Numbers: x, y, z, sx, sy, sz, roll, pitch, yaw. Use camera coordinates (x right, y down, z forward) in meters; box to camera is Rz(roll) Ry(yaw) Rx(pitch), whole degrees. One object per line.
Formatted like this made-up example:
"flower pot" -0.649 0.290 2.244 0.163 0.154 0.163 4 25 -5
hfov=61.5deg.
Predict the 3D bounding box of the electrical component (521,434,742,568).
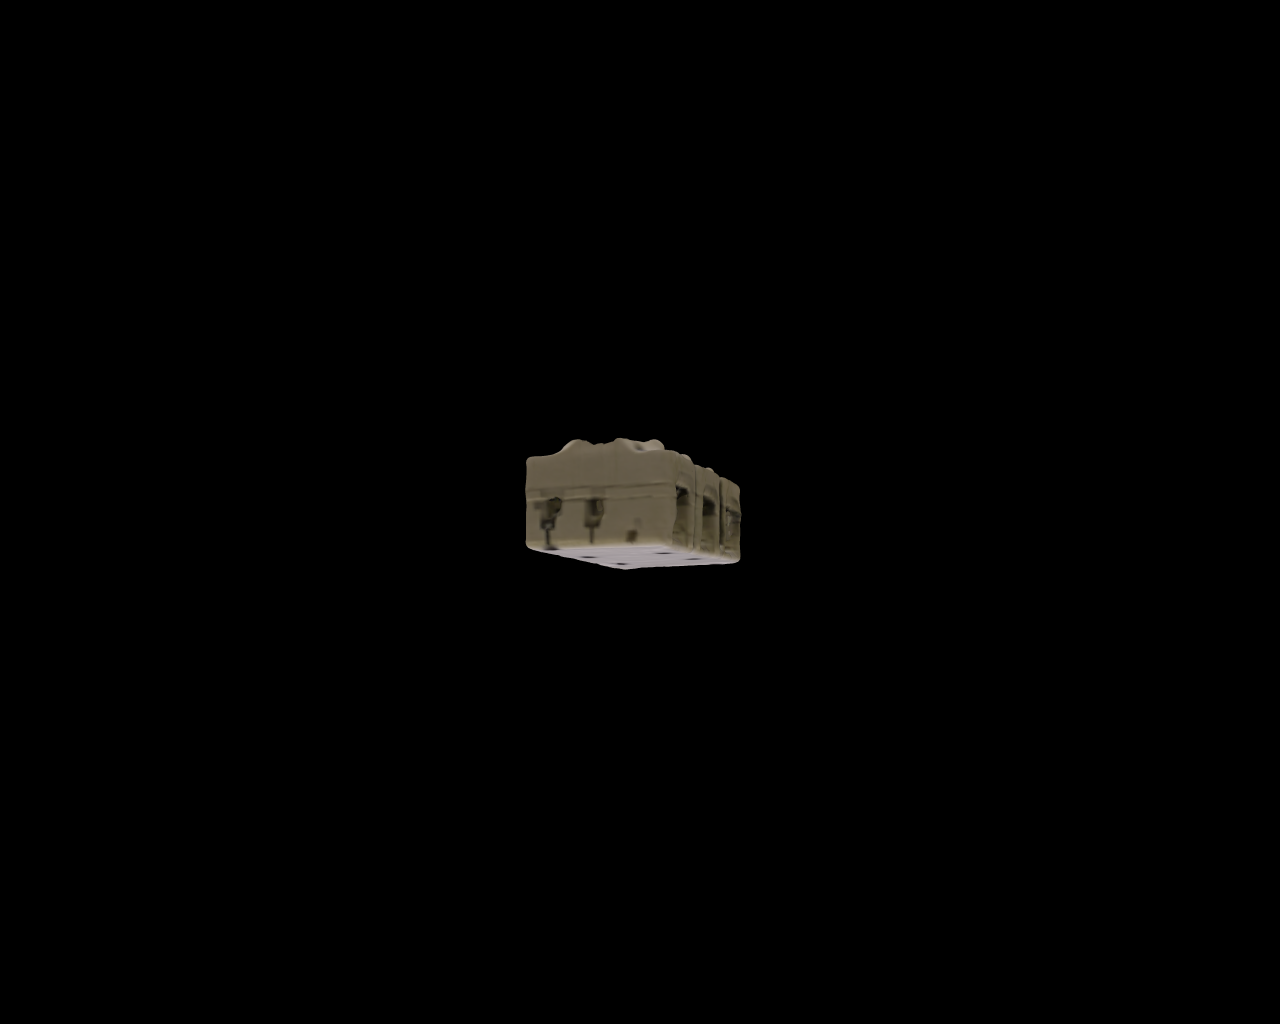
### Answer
"electrical component" 0.001 -0.003 0.650 0.089 0.061 0.150 -2 -7 19
